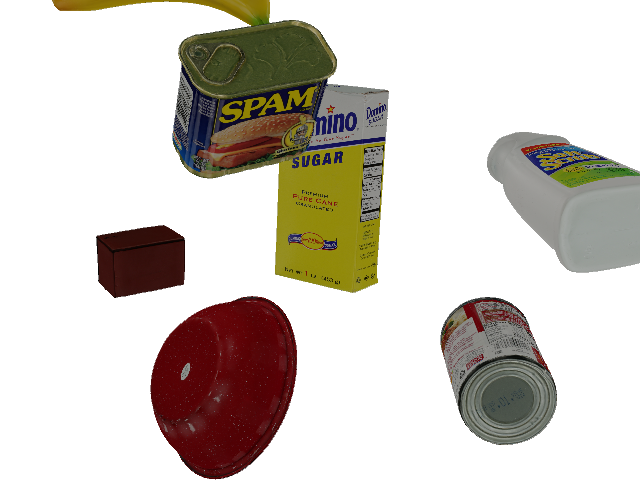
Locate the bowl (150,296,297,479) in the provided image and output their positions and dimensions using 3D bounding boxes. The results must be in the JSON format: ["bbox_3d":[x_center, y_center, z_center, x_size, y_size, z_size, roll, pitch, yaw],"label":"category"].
[{"bbox_3d":[-0.094,0.116,0.901,0.055,0.162,0.162,26,-17,-39],"label":"bowl"}]

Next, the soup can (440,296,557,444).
[{"bbox_3d":[0.124,0.090,0.754,0.068,0.068,0.102,0,20,0],"label":"soup can"}]

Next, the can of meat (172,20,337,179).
[{"bbox_3d":[-0.048,-0.094,0.721,0.102,0.057,0.084,-14,-33,-24],"label":"can of meat"}]

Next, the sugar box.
[{"bbox_3d":[0.008,-0.049,0.950,0.093,0.176,0.048,11,18,35],"label":"sugar box"}]

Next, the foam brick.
[{"bbox_3d":[-0.183,0.020,1.086,0.078,0.051,0.053,-10,21,-28],"label":"foam brick"}]

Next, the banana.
[{"bbox_3d":[-0.122,-0.205,0.874,0.198,0.069,0.037,11,-41,15],"label":"banana"}]

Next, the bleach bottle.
[{"bbox_3d":[0.200,-0.048,0.918,0.102,0.068,0.251,-8,20,-11],"label":"bleach bottle"}]
